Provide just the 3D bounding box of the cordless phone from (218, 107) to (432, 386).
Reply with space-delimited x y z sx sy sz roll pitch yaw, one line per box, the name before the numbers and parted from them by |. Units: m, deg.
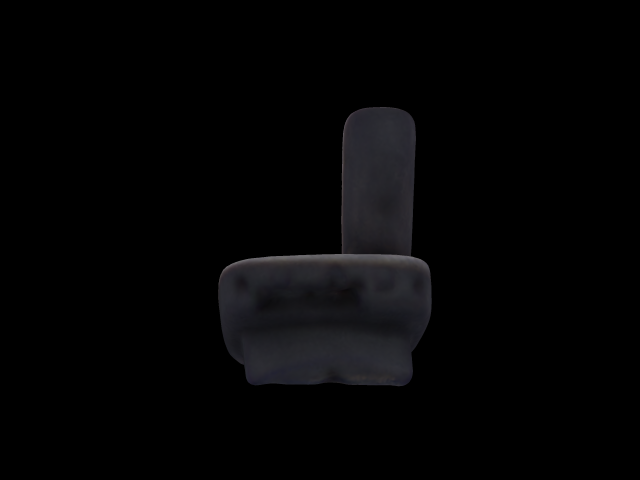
cordless phone | 0.004 0.001 0.400 0.148 0.185 0.094 0 2 -11
